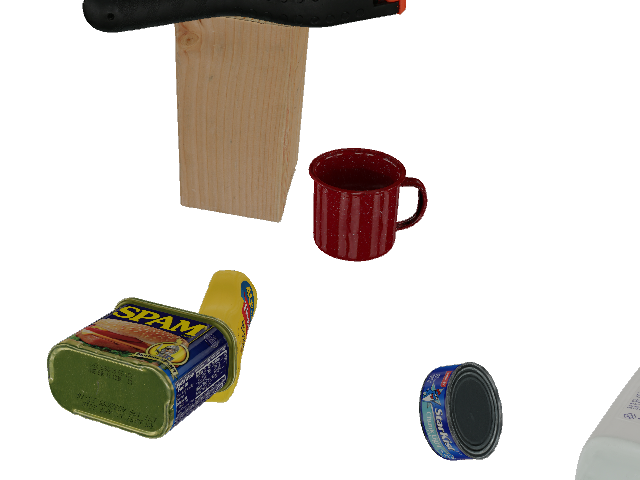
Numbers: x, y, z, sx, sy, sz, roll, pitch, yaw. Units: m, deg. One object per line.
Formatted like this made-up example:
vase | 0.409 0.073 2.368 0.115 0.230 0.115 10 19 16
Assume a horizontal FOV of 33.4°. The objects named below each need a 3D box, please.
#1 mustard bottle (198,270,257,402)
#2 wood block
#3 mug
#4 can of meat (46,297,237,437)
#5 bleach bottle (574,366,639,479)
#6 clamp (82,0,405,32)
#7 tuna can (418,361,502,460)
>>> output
mustard bottle | -0.105 0.088 1.177 0.058 0.096 0.191 1 27 4
wood block | -0.063 -0.122 0.865 0.091 0.090 0.206 10 -42 4
mug | 0.046 -0.034 1.038 0.117 0.081 0.093 -4 32 -9
can of meat | -0.121 0.085 0.723 0.102 0.057 0.083 12 22 22
bleach bottle | 0.245 0.098 0.648 0.103 0.068 0.250 18 29 29
clamp | -0.041 -0.138 0.578 0.171 0.039 0.120 7 41 13
tuna can | 0.125 0.153 0.952 0.034 0.086 0.085 -14 -9 40
